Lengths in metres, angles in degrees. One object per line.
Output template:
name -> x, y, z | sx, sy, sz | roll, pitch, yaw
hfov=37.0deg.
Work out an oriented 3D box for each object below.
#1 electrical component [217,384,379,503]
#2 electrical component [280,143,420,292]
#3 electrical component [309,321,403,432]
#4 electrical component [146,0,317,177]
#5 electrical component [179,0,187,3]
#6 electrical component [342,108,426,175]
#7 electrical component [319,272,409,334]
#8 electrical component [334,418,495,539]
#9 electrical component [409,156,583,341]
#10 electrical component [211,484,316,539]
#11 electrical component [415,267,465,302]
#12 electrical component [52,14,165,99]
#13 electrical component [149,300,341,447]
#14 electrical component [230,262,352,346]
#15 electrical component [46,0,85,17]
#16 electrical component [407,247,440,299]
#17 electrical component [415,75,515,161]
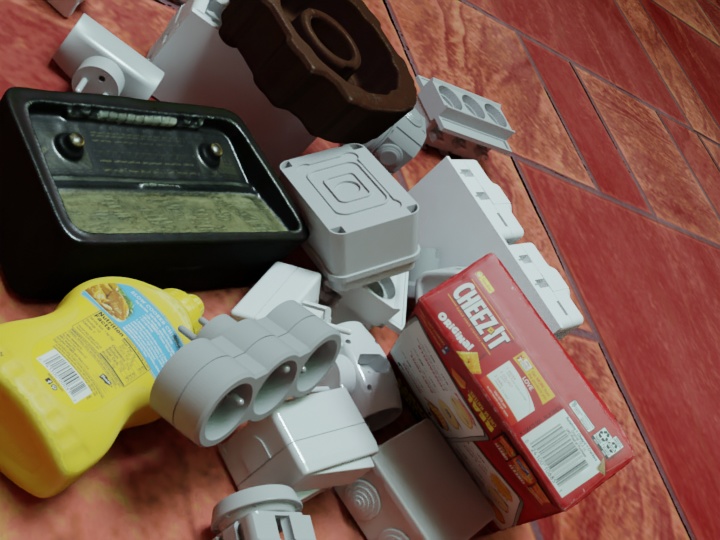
electrical component -> -0.035, 0.122, 0.724 | 0.096, 0.062, 0.061 | -5, 59, -53
electrical component -> -0.009, -0.042, 0.846 | 0.078, 0.057, 0.113 | -17, 42, -20
electrical component -> -0.015, 0.082, 0.811 | 0.079, 0.043, 0.077 | 5, 51, -48
electrical component -> -0.103, -0.163, 0.930 | 0.150, 0.089, 0.061 | 34, 34, -22
electrical component -> -0.168, -0.306, 1.034 | 0.099, 0.064, 0.099 | 31, 35, -25
electrical component -> 0.024, -0.136, 1.067 | 0.051, 0.080, 0.080 | 35, 33, -29
electrical component -> 0.000, 0.000, 0.901 | 0.079, 0.063, 0.121 | 35, 34, -20
electrical component -> 0.039, 0.166, 0.778 | 0.099, 0.048, 0.100 | 55, 32, 12
electrical component -> 0.109, 0.001, 0.992 | 0.060, 0.105, 0.186 | -8, 61, -54
electrical component -> -0.059, 0.166, 0.651 | 0.078, 0.058, 0.057 | 14, 48, -43
electrical component -> 0.087, 0.046, 0.933 | 0.059, 0.054, 0.095 | -8, 97, -54
electrical component -> -0.201, -0.151, 0.840 | 0.077, 0.044, 0.079 | 36, 33, -19
electrical component -> -0.079, 0.052, 0.663 | 0.074, 0.052, 0.138 | 34, 30, 22
electrical component -> -0.045, 0.040, 0.784 | 0.076, 0.047, 0.083 | 15, 31, 14
electrical component -> -0.242, -0.271, 0.873 | 0.100, 0.100, 0.048 | 42, 44, -9
electrical component -> 0.054, 0.003, 0.968 | 0.040, 0.040, 0.046 | 4, 92, -49
electrical component -> 0.109, -0.166, 1.219 | 0.121, 0.063, 0.078 | 11, 47, -45
